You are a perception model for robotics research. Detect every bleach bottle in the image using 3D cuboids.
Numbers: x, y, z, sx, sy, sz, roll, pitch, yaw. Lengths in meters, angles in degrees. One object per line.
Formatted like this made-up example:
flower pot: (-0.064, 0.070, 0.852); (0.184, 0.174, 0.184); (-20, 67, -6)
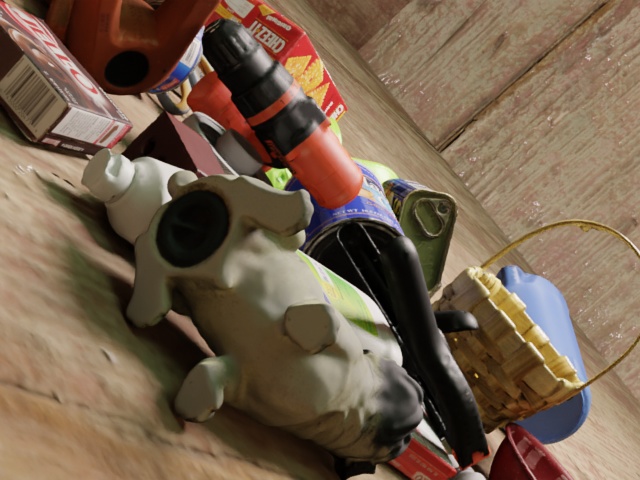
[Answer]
bleach bottle: (-0.054, 0.022, 0.720); (0.250, 0.068, 0.103); (37, 16, -35)

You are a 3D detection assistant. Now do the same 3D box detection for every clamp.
clamp: (0.077, 0.078, 0.799); (0.210, 0.036, 0.164); (63, -7, -2)
clamp: (0.080, 0.097, 0.940); (0.039, 0.120, 0.172); (9, 12, -24)

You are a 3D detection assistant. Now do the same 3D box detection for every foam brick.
foam brick: (-0.102, -0.044, 0.776); (0.051, 0.053, 0.078); (35, 16, -46)

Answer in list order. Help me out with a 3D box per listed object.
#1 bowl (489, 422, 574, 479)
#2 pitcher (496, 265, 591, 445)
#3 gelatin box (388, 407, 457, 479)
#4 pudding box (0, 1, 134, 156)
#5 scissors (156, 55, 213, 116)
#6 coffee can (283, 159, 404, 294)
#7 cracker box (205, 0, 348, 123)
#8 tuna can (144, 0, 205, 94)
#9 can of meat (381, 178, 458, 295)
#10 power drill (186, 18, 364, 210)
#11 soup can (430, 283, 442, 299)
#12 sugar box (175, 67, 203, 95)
bowl: (0.197, 0.239, 0.931); (0.162, 0.055, 0.162); (45, 12, -13)
pitcher: (0.250, 0.150, 1.272); (0.149, 0.145, 0.242); (34, 18, -8)
gelatin box: (0.059, 0.142, 0.816); (0.073, 0.030, 0.089); (41, 14, -33)
pudding box: (-0.187, -0.109, 0.710); (0.113, 0.039, 0.090); (50, 12, 13)
scissors: (-0.154, -0.202, 1.012); (0.201, 0.016, 0.096); (61, 34, -15)
coffee can: (0.021, -0.003, 0.958); (0.102, 0.103, 0.140); (43, 13, -24)
cracker box: (-0.069, -0.206, 1.212); (0.164, 0.072, 0.213); (38, -4, 20)
tuna can: (-0.147, -0.177, 0.958); (0.033, 0.086, 0.086); (27, 24, -54)
can of meat: (0.085, -0.006, 1.041); (0.057, 0.102, 0.084); (9, 10, -17)
power drill: (-0.056, -0.110, 0.920); (0.184, 0.057, 0.188); (52, -11, -20)
soup can: (0.073, 0.028, 1.131); (0.102, 0.068, 0.068); (52, 12, 14)
sugar box: (-0.166, -0.206, 1.084); (0.176, 0.048, 0.093); (44, 12, -35)
